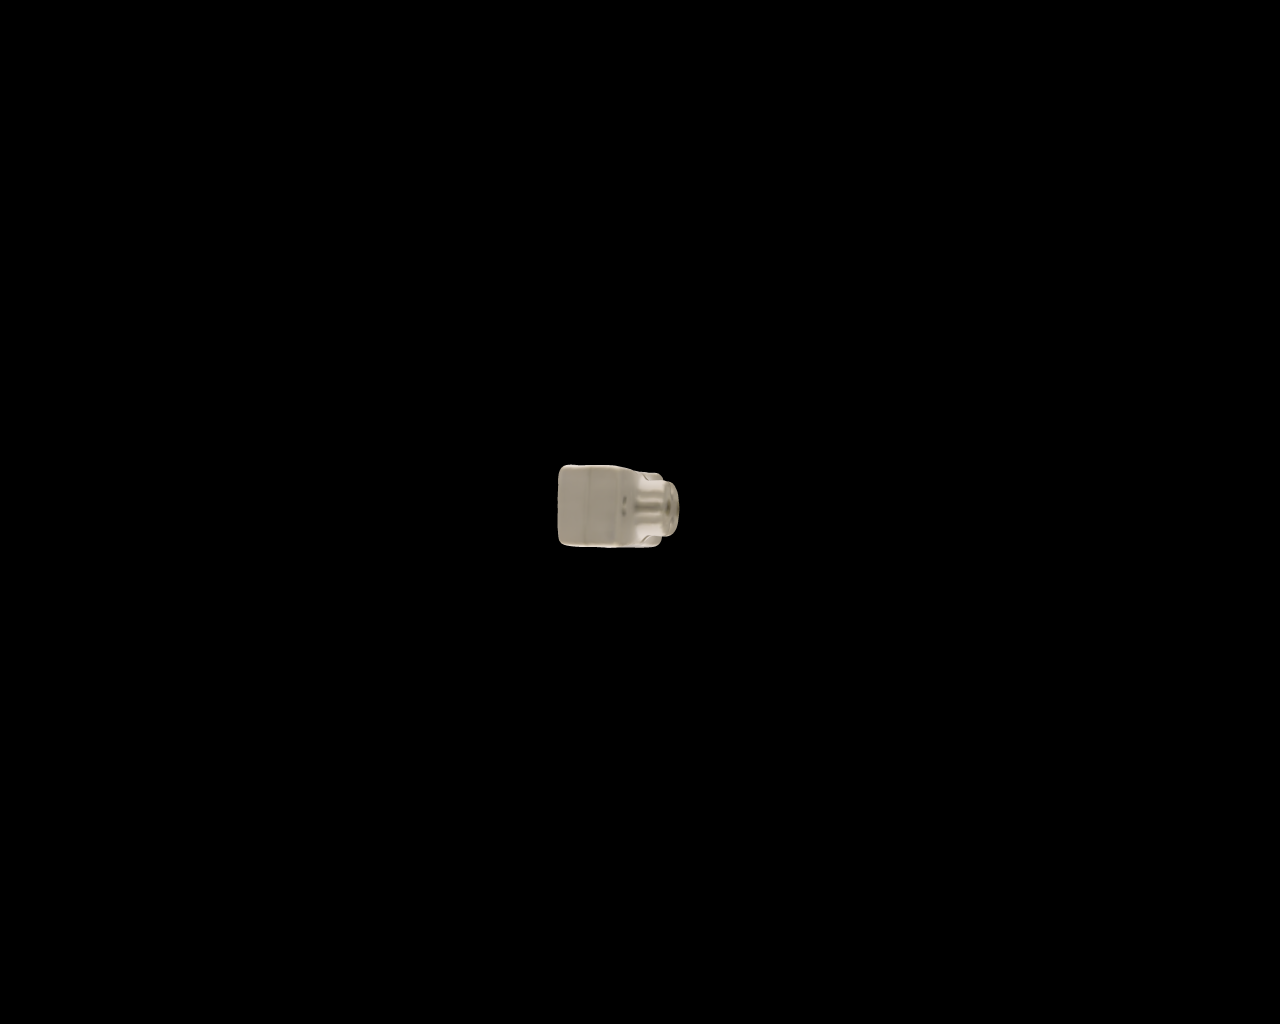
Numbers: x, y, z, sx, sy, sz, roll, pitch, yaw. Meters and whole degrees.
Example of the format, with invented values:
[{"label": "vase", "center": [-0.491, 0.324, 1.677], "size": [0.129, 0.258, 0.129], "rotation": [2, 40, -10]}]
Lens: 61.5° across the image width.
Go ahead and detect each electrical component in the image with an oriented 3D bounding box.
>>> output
[{"label": "electrical component", "center": [0.001, -0.003, 0.650], "size": [0.076, 0.047, 0.083], "rotation": [-1, -2, 20]}]
